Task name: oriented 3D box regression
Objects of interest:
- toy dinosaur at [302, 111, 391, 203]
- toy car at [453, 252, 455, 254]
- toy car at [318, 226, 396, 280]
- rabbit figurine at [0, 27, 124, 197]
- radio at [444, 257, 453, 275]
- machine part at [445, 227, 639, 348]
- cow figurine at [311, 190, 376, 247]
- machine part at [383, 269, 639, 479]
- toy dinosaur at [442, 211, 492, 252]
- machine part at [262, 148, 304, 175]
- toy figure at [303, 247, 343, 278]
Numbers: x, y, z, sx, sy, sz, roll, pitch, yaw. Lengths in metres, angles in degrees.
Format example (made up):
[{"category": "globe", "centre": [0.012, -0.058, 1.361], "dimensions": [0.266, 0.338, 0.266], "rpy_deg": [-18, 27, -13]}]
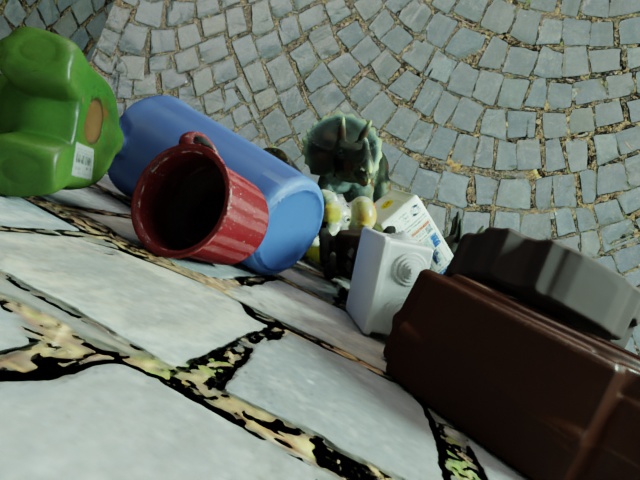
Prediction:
[{"category": "toy dinosaur", "centre": [0.072, -0.118, 0.958], "dimensions": [0.131, 0.192, 0.405], "rpy_deg": [11, 8, 17]}, {"category": "toy car", "centre": [0.263, 0.096, 0.900], "dimensions": [0.109, 0.103, 0.162], "rpy_deg": [28, 9, -43]}, {"category": "toy car", "centre": [0.046, 0.023, 0.648], "dimensions": [0.089, 0.053, 0.202], "rpy_deg": [1, -11, 3]}, {"category": "rabbit figurine", "centre": [-0.263, -0.110, 0.444], "dimensions": [0.170, 0.121, 0.159], "rpy_deg": [10, 10, -1]}, {"category": "radio", "centre": [0.268, 0.097, 0.719], "dimensions": [0.230, 0.131, 0.073], "rpy_deg": [25, 5, 10]}, {"category": "machine part", "centre": [0.213, 0.050, 0.525], "dimensions": [0.179, 0.056, 0.179], "rpy_deg": [26, -10, 5]}, {"category": "cow figurine", "centre": [-0.015, -0.025, 0.693], "dimensions": [0.167, 0.068, 0.098], "rpy_deg": [-17, -16, 38]}, {"category": "machine part", "centre": [0.165, 0.100, 0.386], "dimensions": [0.201, 0.087, 0.202], "rpy_deg": [20, 4, -42]}, {"category": "toy dinosaur", "centre": [0.298, 0.042, 1.203], "dimensions": [0.105, 0.198, 0.471], "rpy_deg": [27, 5, -2]}, {"category": "machine part", "centre": [-0.055, -0.086, 0.914], "dimensions": [0.079, 0.079, 0.243], "rpy_deg": [26, -7, 26]}, {"category": "toy figure", "centre": [0.000, -0.001, 0.816], "dimensions": [0.180, 0.089, 0.082], "rpy_deg": [17, -4, 28]}]
